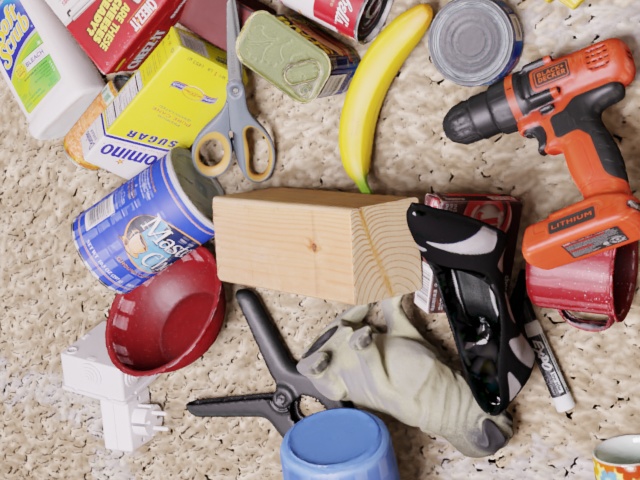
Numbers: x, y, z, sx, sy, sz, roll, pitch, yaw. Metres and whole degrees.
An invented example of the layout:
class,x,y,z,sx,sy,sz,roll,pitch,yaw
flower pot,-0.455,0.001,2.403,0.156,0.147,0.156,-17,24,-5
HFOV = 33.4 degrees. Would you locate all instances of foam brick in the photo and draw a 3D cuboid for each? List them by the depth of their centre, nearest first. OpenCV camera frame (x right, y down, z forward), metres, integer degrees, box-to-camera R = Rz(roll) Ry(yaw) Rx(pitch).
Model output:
class,x,y,z,sx,sy,sz,roll,pitch,yaw
foam brick,-0.095,-0.230,1.102,0.078,0.052,0.051,32,113,18

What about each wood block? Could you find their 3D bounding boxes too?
class,x,y,z,sx,sy,sz,roll,pitch,yaw
wood block,-0.007,0.002,1.047,0.207,0.090,0.091,8,105,48

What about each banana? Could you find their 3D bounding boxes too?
class,x,y,z,sx,sy,sz,roll,pitch,yaw
banana,0.057,-0.142,1.051,0.070,0.037,0.198,26,110,30

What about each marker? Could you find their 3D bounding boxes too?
class,x,y,z,sx,sy,sz,roll,pitch,yaw
marker,0.216,0.109,1.040,0.020,0.020,0.121,-23,90,28

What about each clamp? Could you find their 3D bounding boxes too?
class,x,y,z,sx,sy,sz,roll,pitch,yaw
clamp,-0.037,0.158,1.163,0.210,0.036,0.165,23,108,17

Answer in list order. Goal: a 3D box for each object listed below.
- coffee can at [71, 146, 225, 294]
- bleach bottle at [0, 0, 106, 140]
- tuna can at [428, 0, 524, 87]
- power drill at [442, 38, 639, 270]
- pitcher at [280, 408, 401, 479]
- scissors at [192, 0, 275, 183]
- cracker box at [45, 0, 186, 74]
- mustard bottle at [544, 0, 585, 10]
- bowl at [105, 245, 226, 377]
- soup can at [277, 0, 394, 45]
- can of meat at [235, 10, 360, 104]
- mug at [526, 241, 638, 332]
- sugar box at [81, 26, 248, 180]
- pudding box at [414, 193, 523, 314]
class,x,y,z,sx,sy,sz,roll,pitch,yaw
coffee can,-0.180,-0.020,1.144,0.140,0.102,0.103,-32,86,17
bleach bottle,-0.345,-0.243,1.215,0.103,0.068,0.251,-38,81,26
tuna can,0.146,-0.187,1.004,0.086,0.033,0.086,6,103,25
power drill,0.202,-0.073,0.945,0.185,0.057,0.187,-22,61,29
pitcher,0.026,0.290,1.078,0.149,0.144,0.243,2,119,23
scissors,-0.103,-0.143,1.093,0.096,0.016,0.202,-15,120,5
cracker box,-0.231,-0.311,1.140,0.164,0.072,0.214,-44,82,28
mustard bottle,0.168,-0.280,0.960,0.192,0.058,0.096,48,118,9
bowl,-0.158,0.084,1.171,0.162,0.055,0.162,-20,52,27
soup can,0.013,-0.242,1.038,0.102,0.068,0.068,30,112,18
can of meat,-0.019,-0.182,1.056,0.102,0.083,0.057,37,114,14
mug,0.241,0.034,0.980,0.082,0.093,0.117,5,128,29
sugar box,-0.167,-0.137,1.131,0.176,0.093,0.048,-46,42,25
pudding box,0.140,0.012,1.018,0.039,0.089,0.113,-140,54,-61
